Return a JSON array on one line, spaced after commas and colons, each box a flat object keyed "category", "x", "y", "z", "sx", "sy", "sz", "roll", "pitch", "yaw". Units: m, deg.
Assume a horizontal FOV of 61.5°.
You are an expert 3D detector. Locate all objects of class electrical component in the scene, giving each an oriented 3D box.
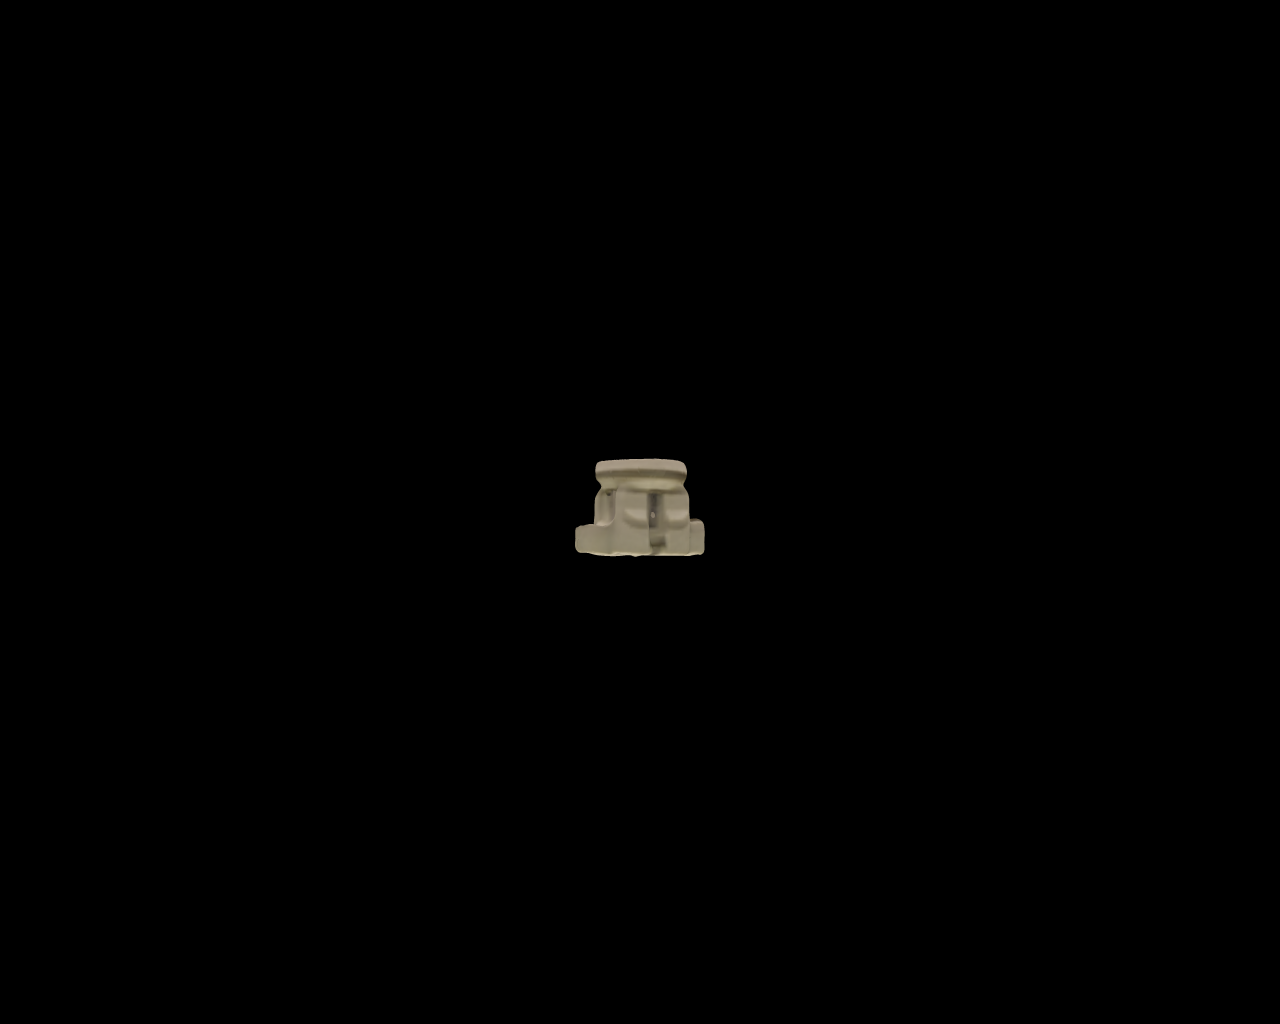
[{"category": "electrical component", "x": 0.001, "y": -0.003, "z": 0.650, "sx": 0.078, "sy": 0.057, "sz": 0.058, "roll": 1, "pitch": -4, "yaw": -23}]
